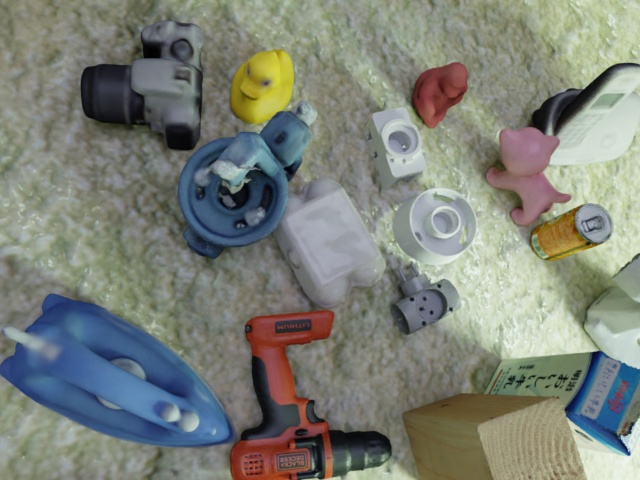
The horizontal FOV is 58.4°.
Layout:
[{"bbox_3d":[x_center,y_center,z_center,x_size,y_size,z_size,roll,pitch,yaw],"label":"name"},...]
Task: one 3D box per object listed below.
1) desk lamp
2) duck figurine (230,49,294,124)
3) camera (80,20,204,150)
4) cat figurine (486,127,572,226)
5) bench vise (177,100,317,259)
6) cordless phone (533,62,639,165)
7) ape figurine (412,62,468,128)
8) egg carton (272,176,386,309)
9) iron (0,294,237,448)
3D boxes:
[{"bbox_3d":[0.426,0.080,0.689,0.118,0.213,0.203,-35,85,-17],"label":"desk lamp"},{"bbox_3d":[-0.070,-0.207,0.723,0.077,0.086,0.105,33,73,-2],"label":"duck figurine"},{"bbox_3d":[-0.209,-0.191,0.683,0.137,0.100,0.143,1,77,-11],"label":"camera"},{"bbox_3d":[0.278,-0.093,0.750,0.067,0.117,0.128,-34,85,-17],"label":"cat figurine"},{"bbox_3d":[-0.080,-0.090,0.623,0.121,0.219,0.207,21,74,-6],"label":"bench vise"},{"bbox_3d":[0.382,-0.171,0.755,0.148,0.185,0.094,-8,78,-13],"label":"cordless phone"},{"bbox_3d":[0.167,-0.204,0.768,0.078,0.092,0.076,-12,79,-14],"label":"ape figurine"},{"bbox_3d":[0.006,0.002,0.697,0.107,0.069,0.150,-29,84,-16],"label":"egg carton"},{"bbox_3d":[-0.196,0.149,0.583,0.258,0.141,0.119,28,73,-4],"label":"iron"}]
